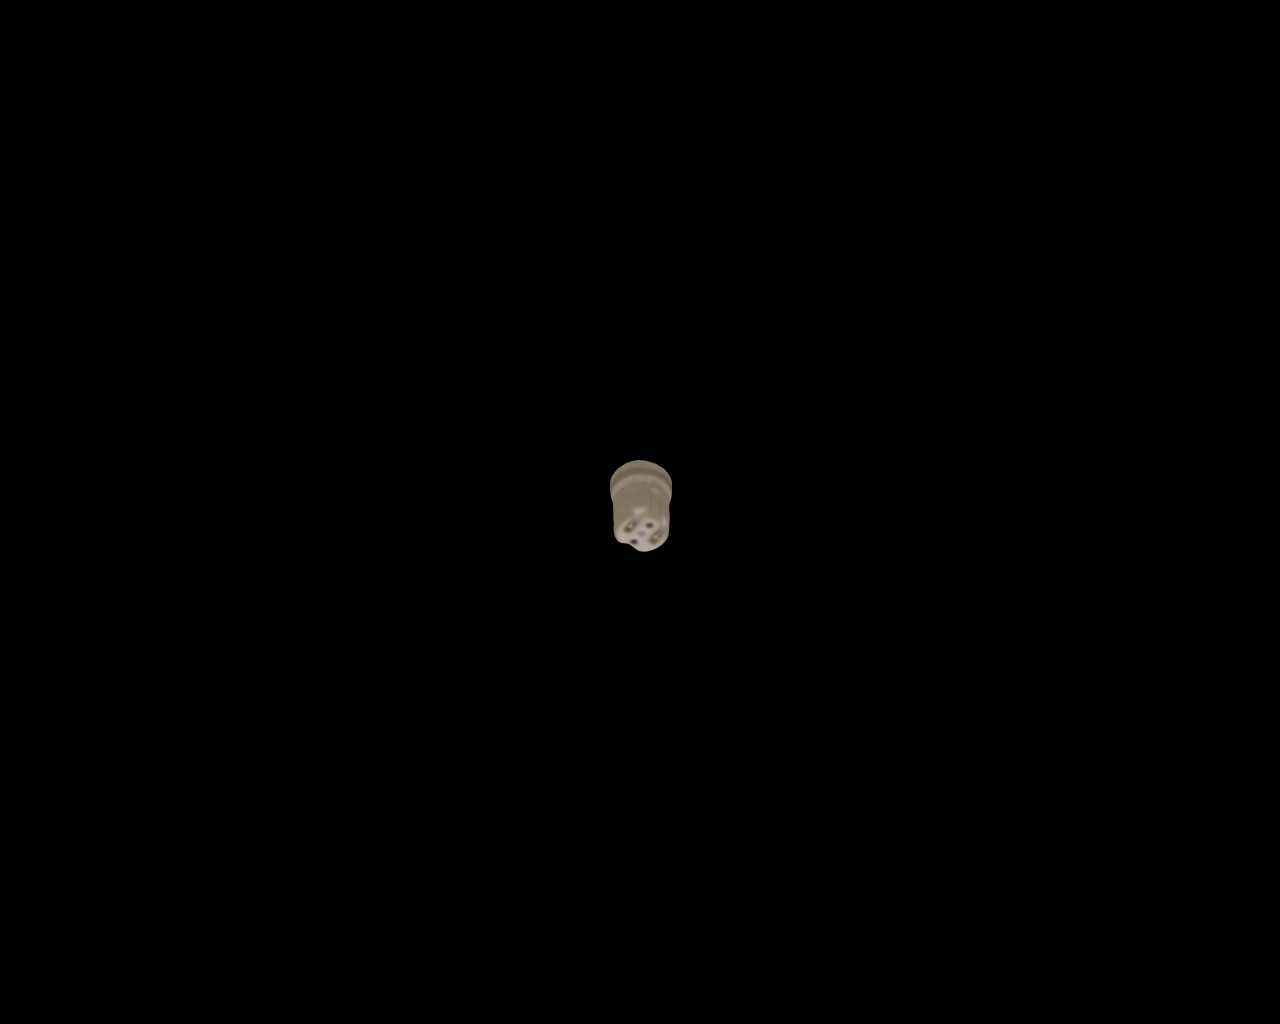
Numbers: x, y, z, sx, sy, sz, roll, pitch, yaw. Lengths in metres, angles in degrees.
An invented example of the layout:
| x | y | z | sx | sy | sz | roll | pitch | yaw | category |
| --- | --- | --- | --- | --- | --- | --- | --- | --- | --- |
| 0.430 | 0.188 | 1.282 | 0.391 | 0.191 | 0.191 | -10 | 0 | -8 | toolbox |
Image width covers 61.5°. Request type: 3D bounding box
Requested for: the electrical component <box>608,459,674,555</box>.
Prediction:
| x | y | z | sx | sy | sz | roll | pitch | yaw | category |
| --- | --- | --- | --- | --- | --- | --- | --- | --- | --- |
| 0.001 | -0.003 | 0.650 | 0.040 | 0.046 | 0.040 | 0 | -43 | 0 | electrical component |
